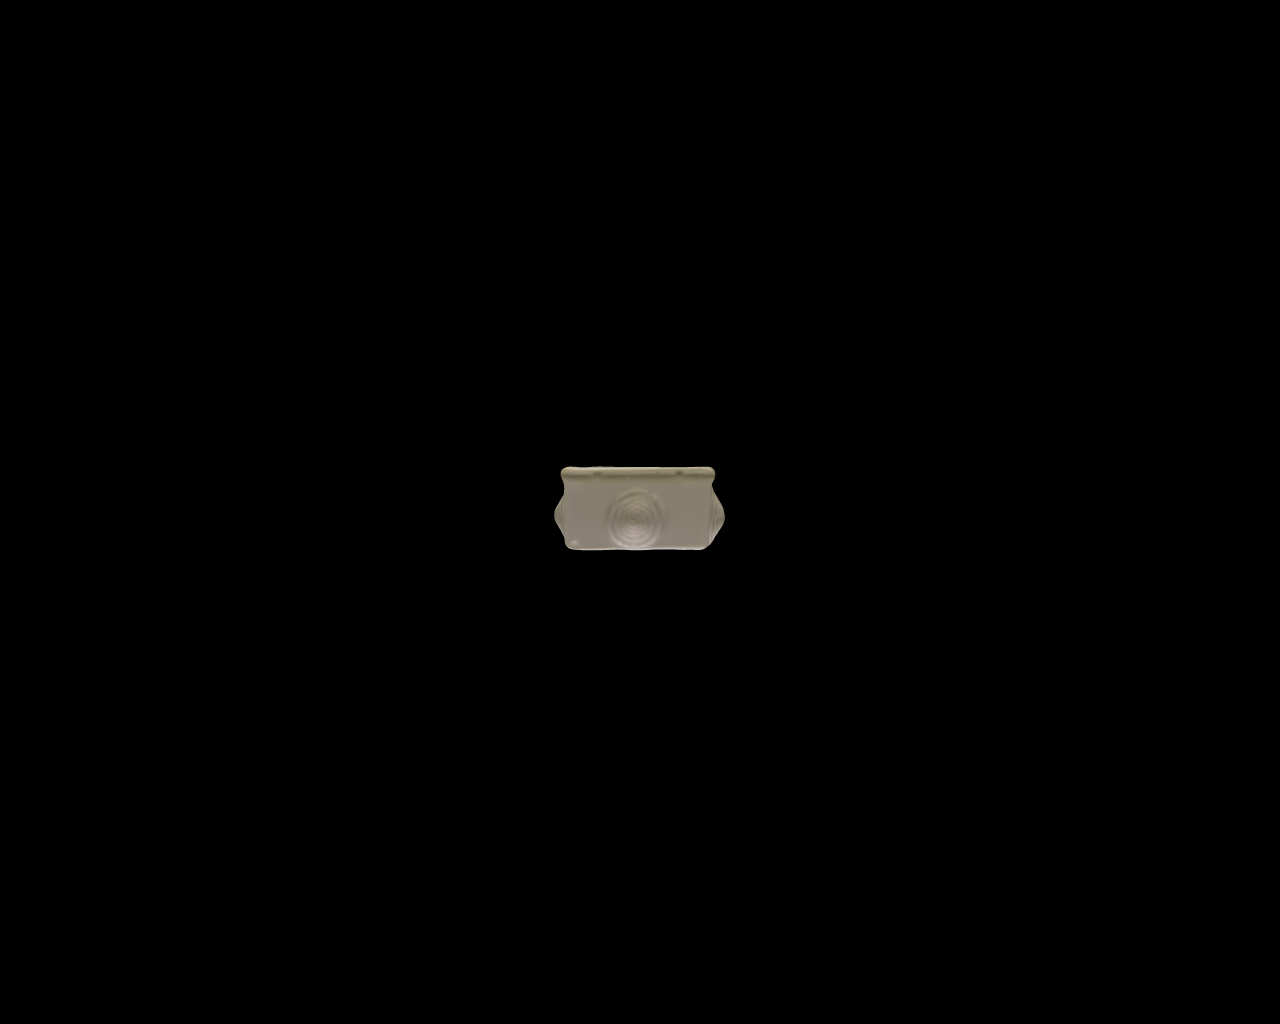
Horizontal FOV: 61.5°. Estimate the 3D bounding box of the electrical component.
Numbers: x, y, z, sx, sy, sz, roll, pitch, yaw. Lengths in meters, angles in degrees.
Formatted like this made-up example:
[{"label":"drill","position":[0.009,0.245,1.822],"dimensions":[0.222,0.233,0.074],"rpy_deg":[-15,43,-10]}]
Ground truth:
[{"label":"electrical component","position":[0.001,-0.003,0.650],"dimensions":[0.100,0.048,0.100],"rpy_deg":[0,2,4]}]
